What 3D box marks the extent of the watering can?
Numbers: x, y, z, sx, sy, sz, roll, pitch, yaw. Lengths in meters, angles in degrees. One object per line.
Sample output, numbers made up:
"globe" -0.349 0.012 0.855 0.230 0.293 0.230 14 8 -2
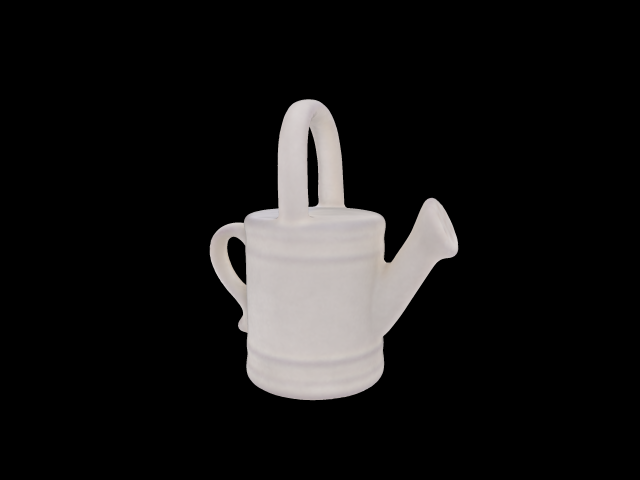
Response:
"watering can" 0.004 0.001 0.402 0.173 0.194 0.101 0 9 -1
